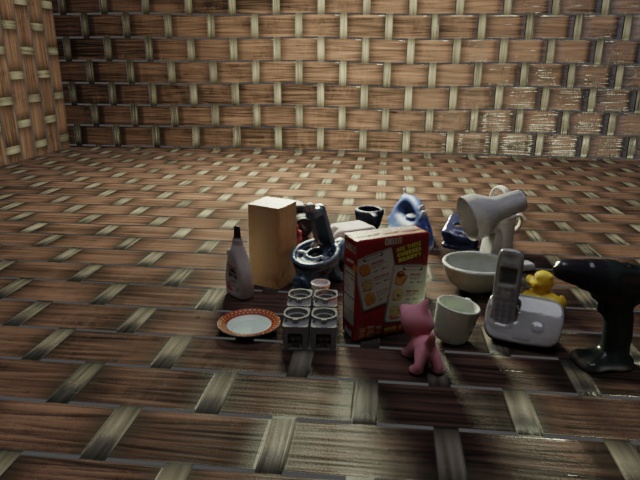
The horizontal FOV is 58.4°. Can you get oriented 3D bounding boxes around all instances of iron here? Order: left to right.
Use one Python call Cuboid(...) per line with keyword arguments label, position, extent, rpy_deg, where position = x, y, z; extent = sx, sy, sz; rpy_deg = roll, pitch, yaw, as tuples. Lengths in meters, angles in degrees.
Cuboid(label="iron", position=(0.293, -0.067, 1.761), extent=(0.119, 0.141, 0.258), rpy_deg=(-3, 18, -12))

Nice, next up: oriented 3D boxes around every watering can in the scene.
Cuboid(label="watering can", position=(0.511, -0.061, 1.660), extent=(0.173, 0.194, 0.100), rpy_deg=(-13, 22, -37))

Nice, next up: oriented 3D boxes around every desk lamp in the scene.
Cuboid(label="desk lamp", position=(0.463, -0.025, 1.515), extent=(0.203, 0.214, 0.117), rpy_deg=(-4, 18, -12))

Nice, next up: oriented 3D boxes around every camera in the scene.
Cuboid(label="camera", position=(-0.085, -0.066, 1.814), extent=(0.143, 0.101, 0.136), rpy_deg=(-5, 18, -16))

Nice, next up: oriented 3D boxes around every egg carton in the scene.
Cuboid(label="egg carton", position=(0.094, -0.012, 1.700), extent=(0.151, 0.069, 0.107), rpy_deg=(-8, 20, -26))

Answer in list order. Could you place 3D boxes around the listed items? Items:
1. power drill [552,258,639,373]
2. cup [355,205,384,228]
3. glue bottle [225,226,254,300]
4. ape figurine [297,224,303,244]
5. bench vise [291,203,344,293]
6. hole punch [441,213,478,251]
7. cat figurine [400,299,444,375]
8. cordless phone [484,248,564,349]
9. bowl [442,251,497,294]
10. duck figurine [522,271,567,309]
Cuboid(label="power drill", position=(0.519, 0.131, 1.035), extent=(0.230, 0.208, 0.075), rpy_deg=(-2, 18, -8))
Cuboid(label="cup", position=(0.156, -0.050, 1.780), extent=(0.092, 0.095, 0.117), rpy_deg=(-4, 18, -13))
Cuboid(label="glue bottle", position=(-0.190, 0.050, 1.330), extent=(0.077, 0.173, 0.037), rpy_deg=(17, 24, 42))
Cuboid(label="ape figurine", position=(-0.087, -0.023, 1.696), extent=(0.078, 0.092, 0.075), rpy_deg=(-11, 21, -31))
Cuboid(label="bench vise", position=(0.002, 0.004, 1.403), extent=(0.121, 0.220, 0.208), rpy_deg=(7, 19, 19))
Cuboid(label="hole punch", position=(0.426, -0.026, 1.718), extent=(0.108, 0.091, 0.101), rpy_deg=(10, 20, 28))
Cuboid(label="cat figurine", position=(0.187, 0.169, 1.057), extent=(0.067, 0.118, 0.127), rpy_deg=(-2, 18, -8))
Cuboid(label="cordless phone", position=(0.405, 0.113, 1.125), extent=(0.147, 0.185, 0.094), rpy_deg=(7, 19, 20))
Cuboid(label="bowl", position=(0.379, 0.086, 1.392), extent=(0.167, 0.075, 0.167), rpy_deg=(0, 18, 0))
Cuboid(label="duck figurine", position=(0.506, 0.113, 1.293), extent=(0.078, 0.086, 0.104), rpy_deg=(-12, 22, -34))
